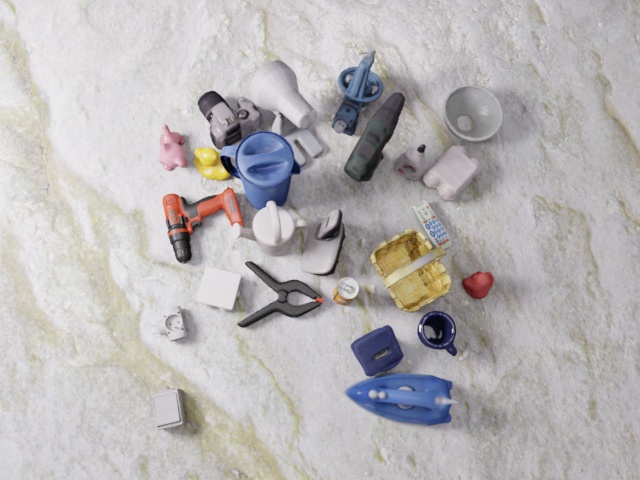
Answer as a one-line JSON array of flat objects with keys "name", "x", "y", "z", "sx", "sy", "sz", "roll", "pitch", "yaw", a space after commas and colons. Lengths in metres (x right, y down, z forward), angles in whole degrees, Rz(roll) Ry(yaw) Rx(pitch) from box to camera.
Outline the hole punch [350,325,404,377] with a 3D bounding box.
[{"name": "hole punch", "x": 0.141, "y": 0.265, "z": 1.365, "sx": 0.109, "sy": 0.091, "sz": 0.101, "roll": -28, "pitch": 79, "yaw": -11}]

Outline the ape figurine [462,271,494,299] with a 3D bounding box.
[{"name": "ape figurine", "x": 0.399, "y": 0.106, "z": 1.427, "sx": 0.078, "sy": 0.092, "sz": 0.076, "roll": 5, "pitch": 75, "yaw": -3}]

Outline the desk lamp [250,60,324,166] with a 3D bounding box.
[{"name": "desk lamp", "x": -0.075, "y": -0.316, "z": 1.433, "sx": 0.118, "sy": 0.213, "sz": 0.203, "roll": -37, "pitch": 81, "yaw": -12}]

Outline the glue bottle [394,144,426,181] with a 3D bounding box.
[{"name": "glue bottle", "x": 0.240, "y": -0.205, "z": 1.452, "sx": 0.078, "sy": 0.173, "sz": 0.037, "roll": 23, "pitch": 75, "yaw": 2}]

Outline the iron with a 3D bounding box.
[{"name": "iron", "x": 0.188, "y": 0.363, "z": 1.317, "sx": 0.258, "sy": 0.141, "sz": 0.119, "roll": 5, "pitch": 75, "yaw": -3}]

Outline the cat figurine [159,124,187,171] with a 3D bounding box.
[{"name": "cat figurine", "x": -0.373, "y": -0.229, "z": 1.435, "sx": 0.067, "sy": 0.117, "sz": 0.128, "roll": -13, "pitch": 77, "yaw": -8}]

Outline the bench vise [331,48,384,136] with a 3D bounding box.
[{"name": "bench vise", "x": 0.103, "y": -0.374, "z": 1.460, "sx": 0.121, "sy": 0.219, "sz": 0.207, "roll": 7, "pitch": 75, "yaw": -2}]

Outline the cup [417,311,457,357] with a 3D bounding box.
[{"name": "cup", "x": 0.281, "y": 0.232, "z": 1.383, "sx": 0.092, "sy": 0.095, "sz": 0.117, "roll": -36, "pitch": 81, "yaw": -12}]

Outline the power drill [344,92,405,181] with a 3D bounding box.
[{"name": "power drill", "x": 0.130, "y": -0.237, "z": 1.433, "sx": 0.075, "sy": 0.208, "sz": 0.230, "roll": 29, "pitch": 75, "yaw": 4}]

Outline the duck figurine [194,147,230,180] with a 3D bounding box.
[{"name": "duck figurine", "x": -0.272, "y": -0.201, "z": 1.453, "sx": 0.104, "sy": 0.086, "sz": 0.077, "roll": 28, "pitch": 75, "yaw": 3}]

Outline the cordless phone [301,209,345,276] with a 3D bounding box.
[{"name": "cordless phone", "x": 0.013, "y": 0.005, "z": 1.372, "sx": 0.094, "sy": 0.185, "sz": 0.147, "roll": 12, "pitch": 75, "yaw": -1}]

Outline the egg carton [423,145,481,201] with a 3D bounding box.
[{"name": "egg carton", "x": 0.346, "y": -0.178, "z": 1.508, "sx": 0.107, "sy": 0.069, "sz": 0.150, "roll": 42, "pitch": 76, "yaw": 6}]

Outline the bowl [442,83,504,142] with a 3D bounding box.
[{"name": "bowl", "x": 0.404, "y": -0.332, "z": 1.550, "sx": 0.167, "sy": 0.074, "sz": 0.167, "roll": 1, "pitch": 75, "yaw": -4}]

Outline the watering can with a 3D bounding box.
[{"name": "watering can", "x": -0.117, "y": -0.027, "z": 1.365, "sx": 0.173, "sy": 0.194, "sz": 0.101, "roll": -30, "pitch": 80, "yaw": -11}]

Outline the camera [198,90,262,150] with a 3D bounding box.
[{"name": "camera", "x": -0.242, "y": -0.331, "z": 1.481, "sx": 0.143, "sy": 0.101, "sz": 0.137, "roll": -35, "pitch": 81, "yaw": -12}]
